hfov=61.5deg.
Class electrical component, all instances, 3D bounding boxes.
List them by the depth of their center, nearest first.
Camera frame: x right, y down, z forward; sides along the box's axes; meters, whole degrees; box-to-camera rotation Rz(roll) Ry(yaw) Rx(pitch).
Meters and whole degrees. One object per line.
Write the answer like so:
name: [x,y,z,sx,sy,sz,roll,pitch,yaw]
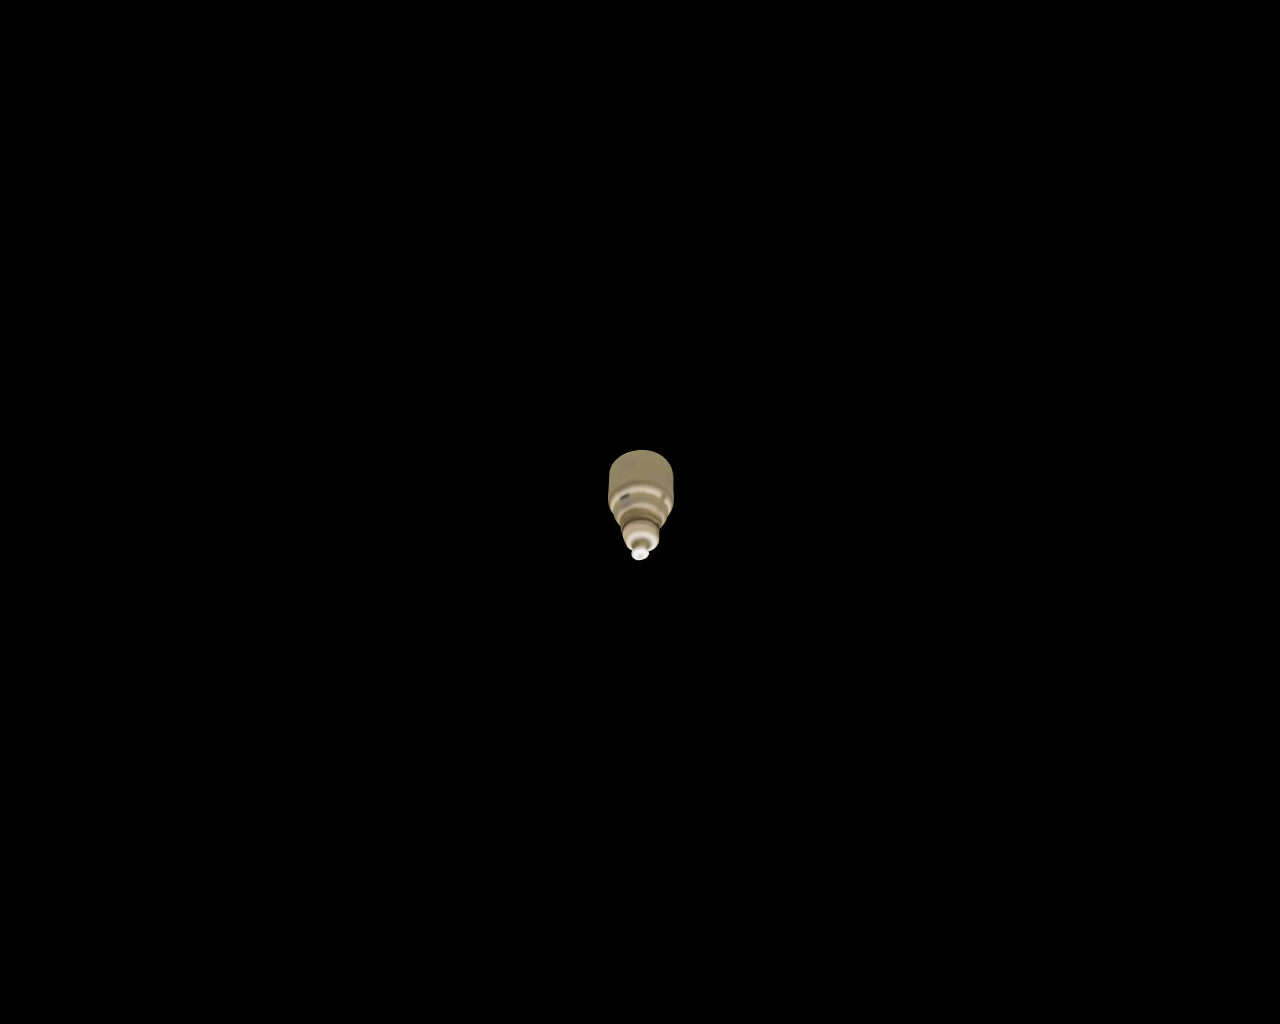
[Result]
electrical component: [0.001,-0.003,0.650,0.040,0.078,0.040,0,-43,0]
